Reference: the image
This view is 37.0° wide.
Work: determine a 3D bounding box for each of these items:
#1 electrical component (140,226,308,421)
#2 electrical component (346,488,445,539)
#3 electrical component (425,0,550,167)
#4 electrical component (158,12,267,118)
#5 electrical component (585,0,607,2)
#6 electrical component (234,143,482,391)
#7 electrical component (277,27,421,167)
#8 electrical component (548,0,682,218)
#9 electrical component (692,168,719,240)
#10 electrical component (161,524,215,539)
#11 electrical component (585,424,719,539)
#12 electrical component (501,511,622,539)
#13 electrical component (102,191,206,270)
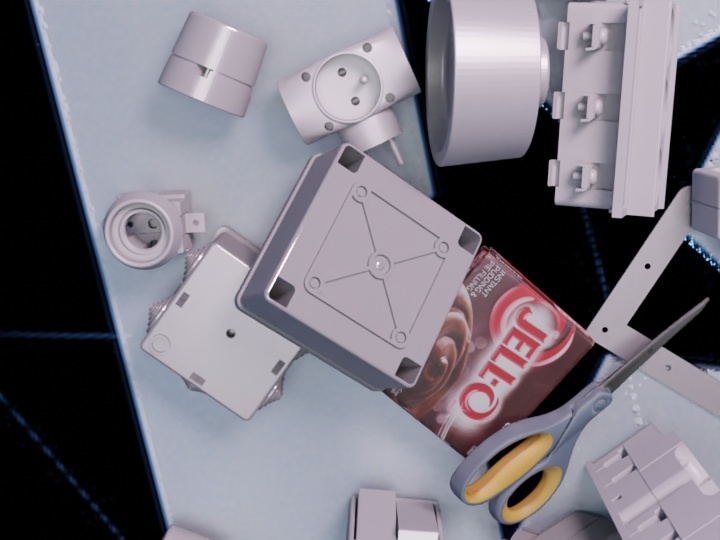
[{"bbox_3d":[-0.078,0.035,0.678,0.100,0.048,0.099,36,100,-5],"label":"electrical component"},{"bbox_3d":[0.021,0.182,0.680,0.062,0.096,0.061,4,100,0],"label":"electrical component"},{"bbox_3d":[0.075,-0.114,0.619,0.060,0.108,0.108,-1,101,-5],"label":"electrical component"},{"bbox_3d":[-0.087,-0.124,0.646,0.055,0.055,0.047,22,97,-3],"label":"electrical component"},{"bbox_3d":[0.112,-0.201,0.630,0.077,0.044,0.079,6,99,-1],"label":"electrical component"},{"bbox_3d":[0.000,0.000,0.635,0.109,0.056,0.108,33,71,-19],"label":"electrical component"},{"bbox_3d":[0.001,-0.095,0.654,0.077,0.044,0.079,-24,100,6],"label":"electrical component"},{"bbox_3d":[0.151,-0.097,0.639,0.063,0.079,0.121,7,102,22],"label":"electrical component"},{"bbox_3d":[0.243,-0.023,0.658,0.066,0.047,0.076,-3,101,-3],"label":"electrical component"},{"bbox_3d":[-0.104,0.199,0.715,0.078,0.040,0.040,22,101,-3],"label":"electrical component"},{"bbox_3d":[0.204,0.170,0.628,0.060,0.186,0.105,-37,98,8],"label":"electrical component"},{"bbox_3d":[0.119,0.189,0.696,0.076,0.083,0.047,9,104,38],"label":"electrical component"},{"bbox_3d":[-0.130,-0.027,0.664,0.066,0.055,0.048,-2,101,2],"label":"electrical component"}]
